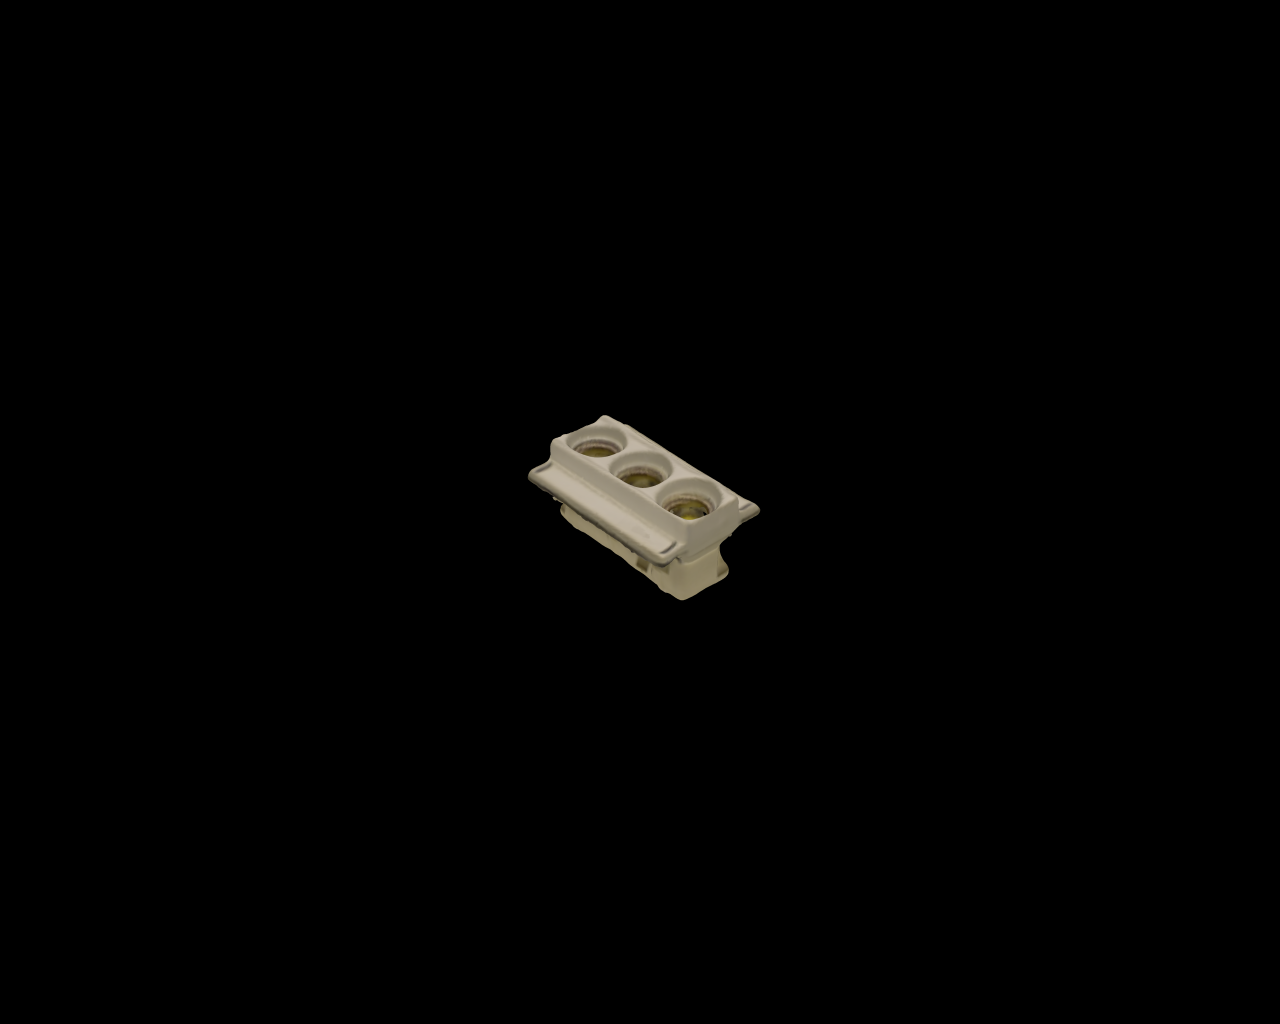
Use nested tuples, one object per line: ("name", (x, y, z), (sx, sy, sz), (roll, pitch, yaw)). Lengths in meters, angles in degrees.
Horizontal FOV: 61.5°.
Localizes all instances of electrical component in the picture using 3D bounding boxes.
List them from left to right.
("electrical component", (0.001, -0.003, 0.650), (0.079, 0.063, 0.121), (-27, 44, -33))
